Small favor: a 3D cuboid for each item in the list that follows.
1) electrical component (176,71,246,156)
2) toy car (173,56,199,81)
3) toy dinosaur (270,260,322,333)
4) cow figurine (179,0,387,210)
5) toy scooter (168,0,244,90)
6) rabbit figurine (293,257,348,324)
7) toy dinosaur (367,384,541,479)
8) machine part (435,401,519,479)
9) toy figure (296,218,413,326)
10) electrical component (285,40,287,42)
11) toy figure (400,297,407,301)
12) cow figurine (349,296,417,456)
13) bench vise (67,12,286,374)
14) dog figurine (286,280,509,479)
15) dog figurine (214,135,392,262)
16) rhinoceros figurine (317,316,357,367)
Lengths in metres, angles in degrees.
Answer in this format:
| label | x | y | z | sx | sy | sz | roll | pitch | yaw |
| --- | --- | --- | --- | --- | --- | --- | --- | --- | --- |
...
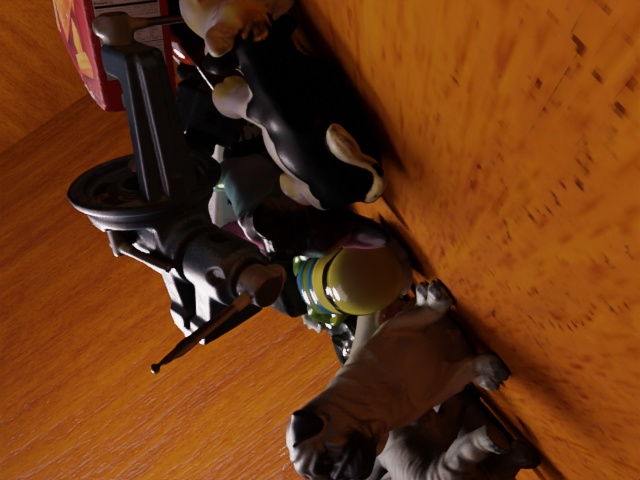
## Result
| label | x | y | z | sx | sy | sz | roll | pitch | yaw |
| --- | --- | --- | --- | --- | --- | --- | --- | --- | --- |
| electrical component | -0.111 | -0.124 | 0.534 | 0.075 | 0.047 | 0.119 | 19 | -156 | -9 |
| toy car | -0.174 | -0.274 | 0.685 | 0.201 | 0.073 | 0.056 | 54 | -154 | 4 |
| toy dinosaur | -0.041 | 0.061 | 0.873 | 0.192 | 0.131 | 0.404 | 69 | -162 | 10 |
| cow figurine | -0.023 | -0.092 | 0.335 | 0.167 | 0.068 | 0.098 | 52 | 173 | -25 |
| toy scooter | -0.097 | -0.185 | 0.502 | 0.135 | 0.075 | 0.184 | 53 | 174 | -24 |
| rabbit figurine | -0.001 | -0.002 | 0.708 | 0.170 | 0.121 | 0.159 | 40 | -152 | -30 |
| toy dinosaur | 0.121 | 0.259 | 0.690 | 0.105 | 0.198 | 0.472 | 37 | -178 | -15 |
| machine part | 0.205 | 0.264 | 0.767 | 0.079 | 0.079 | 0.243 | 56 | 178 | -32 |
| toy figure | 0.026 | 0.044 | 0.562 | 0.082 | 0.089 | 0.180 | 46 | 154 | -12 |
| electrical component | -0.033 | -0.140 | 0.419 | 0.063 | 0.021 | 0.094 | 53 | 177 | 34 |
| toy figure | 0.092 | 0.090 | 0.780 | 0.064 | 0.057 | 0.155 | 18 | -164 | -33 |
| cow figurine | 0.063 | 0.159 | 0.638 | 0.086 | 0.195 | 0.127 | 14 | 166 | 2 |
| bench vise | -0.118 | -0.043 | 0.409 | 0.224 | 0.129 | 0.240 | 34 | 137 | 47 |
| dog figurine | 0.059 | 0.139 | 0.508 | 0.121 | 0.190 | 0.172 | 54 | 179 | 24 |
| dog figurine | -0.016 | -0.046 | 0.524 | 0.219 | 0.191 | 0.108 | 3 | 122 | 45 |
| rhinoceros figurine | 0.049 | 0.134 | 0.767 | 0.190 | 0.073 | 0.112 | 55 | 168 | 38 |
